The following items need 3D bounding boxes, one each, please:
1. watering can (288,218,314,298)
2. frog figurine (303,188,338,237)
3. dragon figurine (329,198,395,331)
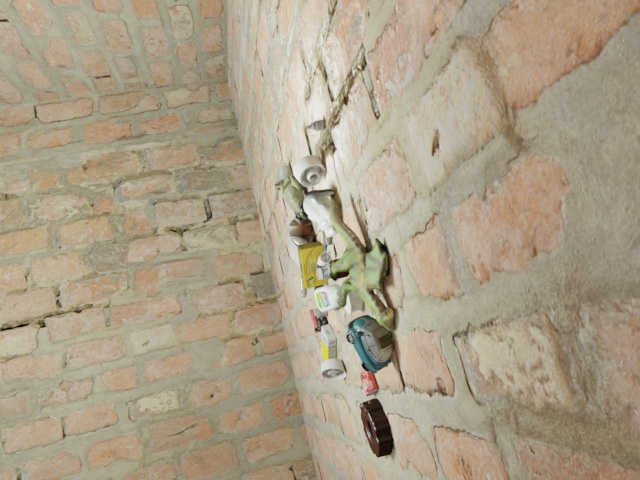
[{"bbox_3d":[-0.078,0.049,2.187,0.219,0.104,0.355,99,164,-55],"label":"watering can"},{"bbox_3d":[0.005,-0.087,1.724,0.136,0.123,0.161,-15,74,58],"label":"frog figurine"},{"bbox_3d":[0.125,0.056,1.436,0.240,0.123,0.412,-24,78,59],"label":"dragon figurine"}]
